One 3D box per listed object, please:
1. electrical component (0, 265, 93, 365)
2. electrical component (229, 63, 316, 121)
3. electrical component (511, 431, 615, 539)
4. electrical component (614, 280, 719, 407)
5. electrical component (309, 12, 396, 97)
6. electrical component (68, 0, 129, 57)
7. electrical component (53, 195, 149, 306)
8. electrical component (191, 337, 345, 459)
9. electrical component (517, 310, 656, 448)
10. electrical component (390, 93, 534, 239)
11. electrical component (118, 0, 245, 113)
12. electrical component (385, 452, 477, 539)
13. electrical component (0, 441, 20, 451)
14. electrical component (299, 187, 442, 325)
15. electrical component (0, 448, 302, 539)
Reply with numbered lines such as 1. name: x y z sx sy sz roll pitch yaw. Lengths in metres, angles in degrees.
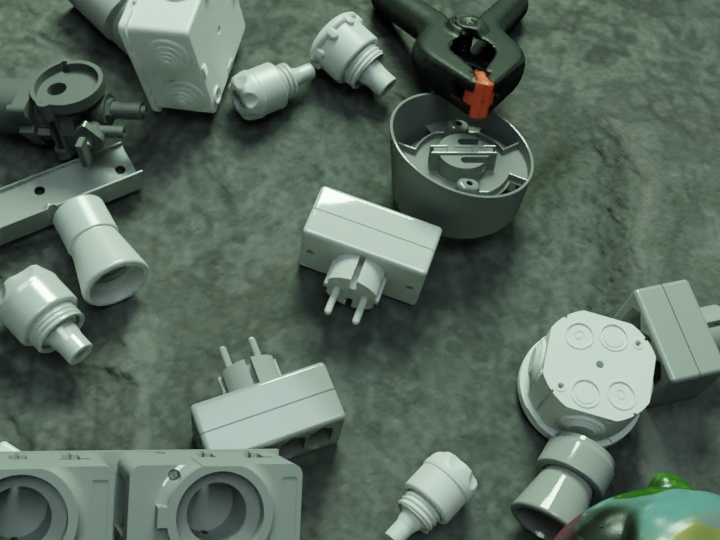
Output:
1. electrical component: -0.190 0.031 0.657 0.062 0.043 0.043 43 66 14
2. electrical component: -0.060 -0.131 0.762 0.061 0.035 0.035 -26 69 -22
3. electrical component: 0.122 0.131 0.644 0.045 0.045 0.055 31 63 9
4. electrical component: 0.217 0.044 0.699 0.077 0.047 0.065 -11 65 -12
5. electrical component: -0.002 -0.151 0.776 0.062 0.048 0.048 43 66 7
6. electrical component: -0.173 -0.187 0.772 0.043 0.043 0.081 -39 74 -23
7. electrical component: -0.168 -0.015 0.686 0.044 0.044 0.065 -25 64 -18
8. electrical component: -0.062 0.076 0.647 0.083 0.047 0.075 -17 66 -15
9. electrical component: 0.143 0.069 0.675 0.080 0.051 0.080 3 62 -6
10. electrical component: 0.067 -0.071 0.726 0.099 0.064 0.099 2 49 -2
11. electrical component: -0.118 -0.167 0.738 0.048 0.099 0.099 8 62 11
12. electrical component: 0.039 0.138 0.636 0.035 0.035 0.061 42 68 14
13. electrical component: -0.222 0.134 0.597 0.076 0.047 0.083 30 63 9
14. electrical component: 0.000 0.000 0.695 0.083 0.047 0.075 20 62 3
15. electrical component: -0.126 0.149 0.550 0.186 0.060 0.105 3 88 -20
